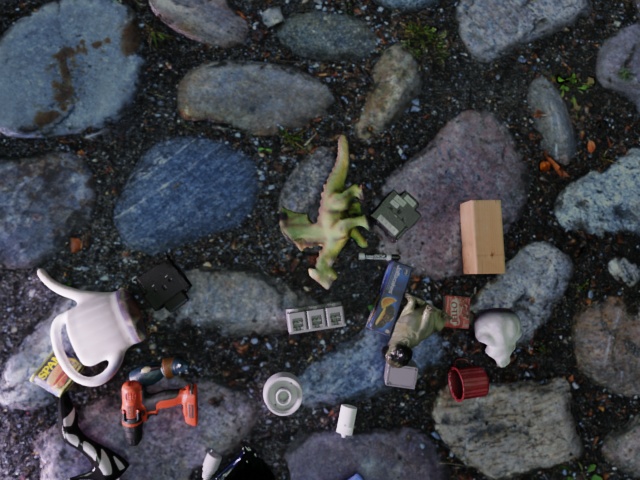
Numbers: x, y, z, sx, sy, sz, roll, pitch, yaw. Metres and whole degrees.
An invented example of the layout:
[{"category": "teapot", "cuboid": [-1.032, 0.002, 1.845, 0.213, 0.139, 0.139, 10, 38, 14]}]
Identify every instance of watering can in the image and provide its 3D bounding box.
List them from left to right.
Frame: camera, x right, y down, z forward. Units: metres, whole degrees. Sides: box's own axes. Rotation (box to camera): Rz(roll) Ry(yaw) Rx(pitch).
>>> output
[{"category": "watering can", "cuboid": [-0.584, 0.190, 1.321, 0.225, 0.102, 0.351, -24, 75, -12]}]

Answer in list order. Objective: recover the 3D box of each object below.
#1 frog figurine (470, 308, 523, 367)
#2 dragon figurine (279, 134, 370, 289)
[{"category": "frog figurine", "cuboid": [0.497, 0.271, 1.431, 0.137, 0.121, 0.162, 5, 72, -25]}, {"category": "dragon figurine", "cuboid": [0.004, -0.072, 1.425, 0.243, 0.121, 0.412, -12, 84, 0]}]
